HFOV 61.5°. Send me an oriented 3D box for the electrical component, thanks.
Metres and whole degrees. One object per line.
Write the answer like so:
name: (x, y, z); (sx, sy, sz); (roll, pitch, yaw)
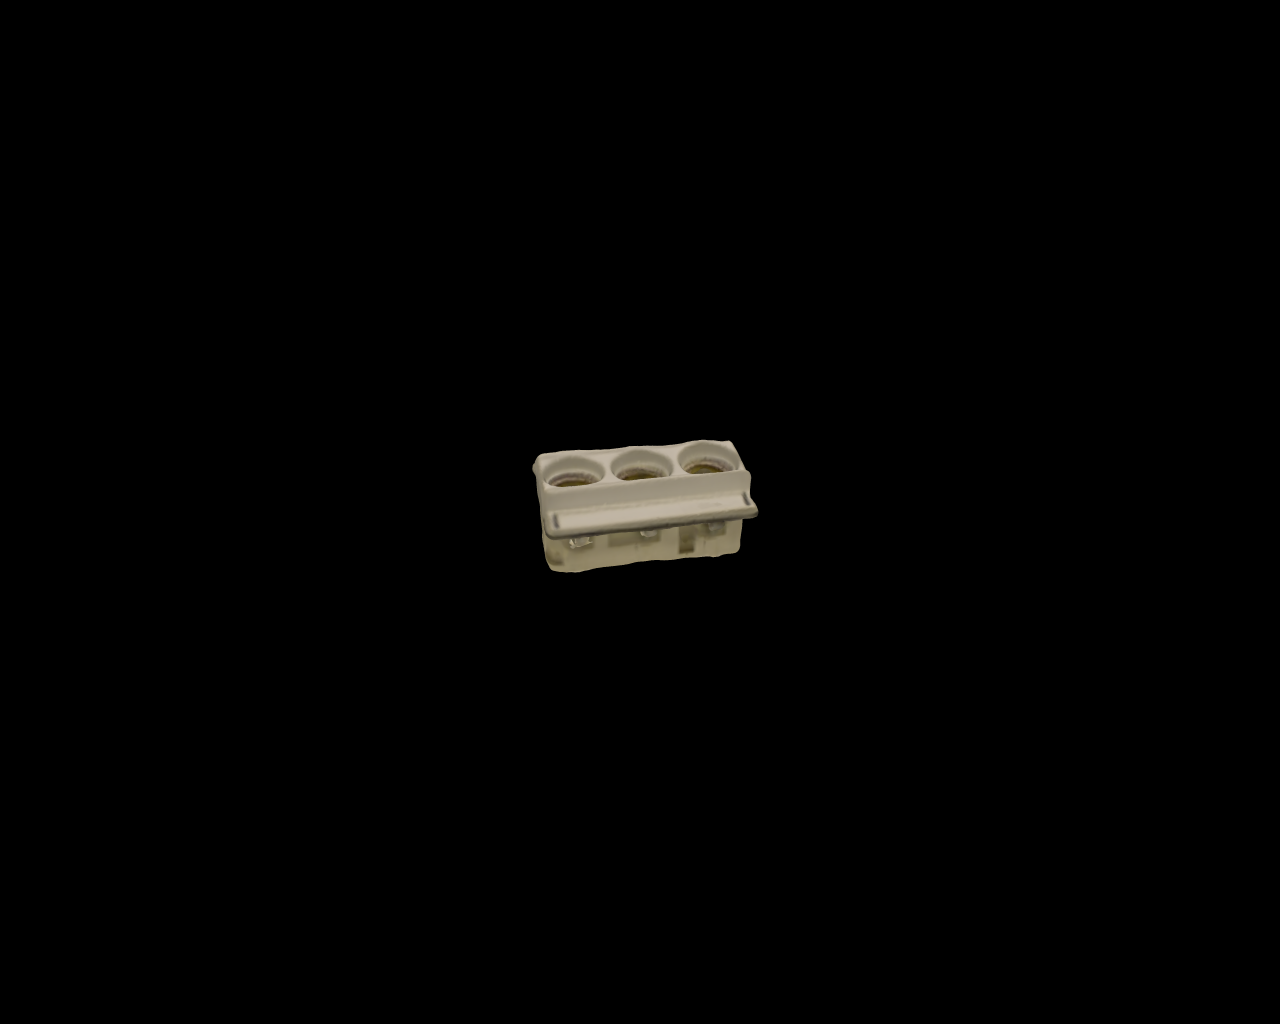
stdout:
electrical component: (0.001, -0.003, 0.650); (0.121, 0.063, 0.079); (-6, 32, -9)
